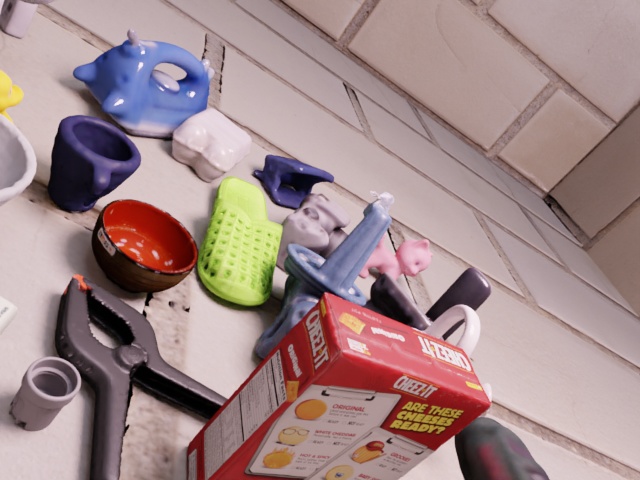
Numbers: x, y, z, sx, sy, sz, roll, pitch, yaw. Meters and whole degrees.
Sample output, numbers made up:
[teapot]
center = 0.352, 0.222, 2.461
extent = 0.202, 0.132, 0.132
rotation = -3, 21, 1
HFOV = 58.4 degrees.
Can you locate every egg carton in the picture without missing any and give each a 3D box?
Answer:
[egg carton]
center = -0.175, -0.157, 0.935
extent = 0.107, 0.069, 0.150
rotation = 37, 24, -7

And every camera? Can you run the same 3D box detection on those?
[camera]
center = 0.008, 0.003, 0.890
extent = 0.137, 0.100, 0.143
rotation = 40, 24, -1

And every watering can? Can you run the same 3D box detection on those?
[watering can]
center = 0.126, 0.157, 0.687
extent = 0.173, 0.194, 0.100
rotation = 26, 28, -29

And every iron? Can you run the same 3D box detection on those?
[iron]
center = -0.242, -0.249, 0.907
extent = 0.118, 0.141, 0.259
rotation = 48, 25, 16

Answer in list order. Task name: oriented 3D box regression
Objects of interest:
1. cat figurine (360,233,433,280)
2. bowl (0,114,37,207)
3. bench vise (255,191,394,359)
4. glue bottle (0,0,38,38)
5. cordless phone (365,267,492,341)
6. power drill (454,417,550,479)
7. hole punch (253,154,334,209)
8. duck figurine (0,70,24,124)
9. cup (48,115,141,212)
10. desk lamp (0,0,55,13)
[cat figurine]
center = 0.140, 0.029, 1.016
extent = 0.128, 0.117, 0.067
rotation = 29, 26, -23
[bowl]
center = -0.357, -0.071, 0.521
extent = 0.168, 0.074, 0.167
rotation = 32, 25, -17
[bench vise]
center = 0.024, 0.053, 0.683
extent = 0.122, 0.219, 0.207
rotation = 27, 27, -27
[glue bottle]
center = -0.425, -0.389, 0.840
extent = 0.037, 0.173, 0.078
rotation = 6, 41, -51
[cordless phone]
center = 0.160, 0.088, 0.863
extent = 0.147, 0.185, 0.094
rotation = 50, 26, 21
[power drill]
center = 0.128, 0.271, 0.478
extent = 0.076, 0.208, 0.229
rotation = 33, 25, -15
[hole punch]
center = -0.046, -0.118, 1.030
extent = 0.109, 0.091, 0.101
rotation = 9, 39, -50
[duck figurine]
center = -0.370, -0.147, 0.618
extent = 0.077, 0.086, 0.105
rotation = 45, 24, 10
[cup]
center = -0.258, -0.069, 0.635
extent = 0.092, 0.095, 0.117
rotation = 21, 31, -37
[desk lamp]
center = -0.409, -0.315, 0.689
extent = 0.118, 0.213, 0.203
rotation = 38, 24, -5
